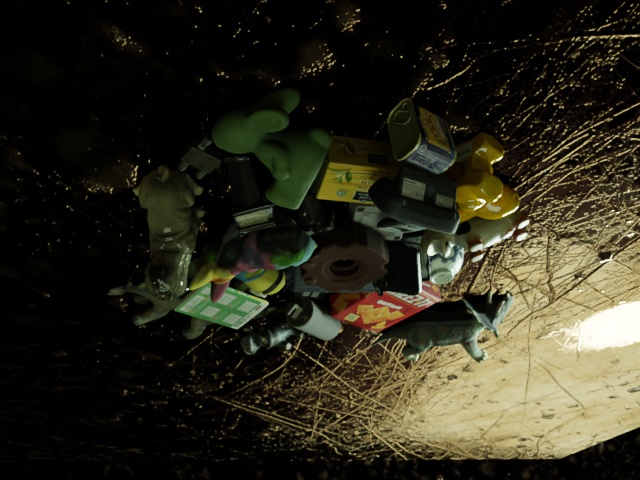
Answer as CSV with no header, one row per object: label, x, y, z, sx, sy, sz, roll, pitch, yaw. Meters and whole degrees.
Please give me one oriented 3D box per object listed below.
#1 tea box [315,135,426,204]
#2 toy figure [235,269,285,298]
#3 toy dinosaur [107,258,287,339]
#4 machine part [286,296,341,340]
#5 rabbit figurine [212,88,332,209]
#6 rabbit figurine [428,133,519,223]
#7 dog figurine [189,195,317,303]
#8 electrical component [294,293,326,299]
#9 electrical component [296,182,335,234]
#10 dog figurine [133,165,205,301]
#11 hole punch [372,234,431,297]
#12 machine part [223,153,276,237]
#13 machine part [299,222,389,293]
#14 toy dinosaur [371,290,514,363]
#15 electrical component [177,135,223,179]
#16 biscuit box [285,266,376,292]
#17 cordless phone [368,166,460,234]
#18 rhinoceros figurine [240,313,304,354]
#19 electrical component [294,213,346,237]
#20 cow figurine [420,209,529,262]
tea box,0.082,-0.115,0.919,0.170,0.068,0.098,3,145,-13
toy figure,-0.135,0.059,1.136,0.089,0.082,0.180,-13,142,12
toy dinosaur,-0.250,0.140,1.221,0.198,0.105,0.471,-35,146,30
machine part,-0.014,0.194,1.326,0.079,0.079,0.243,-19,152,19
rabbit figurine,-0.079,-0.147,0.819,0.170,0.121,0.159,24,135,-13
rabbit figurine,0.276,-0.080,0.949,0.173,0.122,0.162,23,142,-35
dog figurine,-0.135,0.034,0.984,0.219,0.192,0.108,-49,144,0
electrical component,-0.025,0.106,1.245,0.075,0.048,0.119,12,140,-22
electrical component,-0.009,-0.061,0.966,0.045,0.102,0.078,-14,178,24
dog figurine,-0.263,-0.011,0.923,0.121,0.191,0.172,-9,143,6
hole punch,0.172,0.046,1.127,0.116,0.092,0.142,7,116,33
machine part,-0.124,-0.079,0.905,0.084,0.138,0.039,-16,-173,14
machine part,0.046,0.039,1.044,0.179,0.056,0.179,-3,143,-2
toy dinosaur,0.313,0.233,1.418,0.405,0.131,0.191,-10,133,15
electrical component,-0.195,-0.137,0.894,0.063,0.021,0.094,23,136,-35
biscuit box,0.026,0.080,1.167,0.203,0.062,0.059,2,-179,-20
cordless phone,0.129,-0.049,0.903,0.146,0.088,0.184,12,166,-25
rhinoceros figurine,-0.117,0.224,1.327,0.112,0.073,0.190,6,-166,30
electrical component,-0.002,-0.003,1.080,0.115,0.058,0.134,-30,138,34
cow figurine,0.287,-0.026,1.046,0.195,0.127,0.085,-26,143,5
